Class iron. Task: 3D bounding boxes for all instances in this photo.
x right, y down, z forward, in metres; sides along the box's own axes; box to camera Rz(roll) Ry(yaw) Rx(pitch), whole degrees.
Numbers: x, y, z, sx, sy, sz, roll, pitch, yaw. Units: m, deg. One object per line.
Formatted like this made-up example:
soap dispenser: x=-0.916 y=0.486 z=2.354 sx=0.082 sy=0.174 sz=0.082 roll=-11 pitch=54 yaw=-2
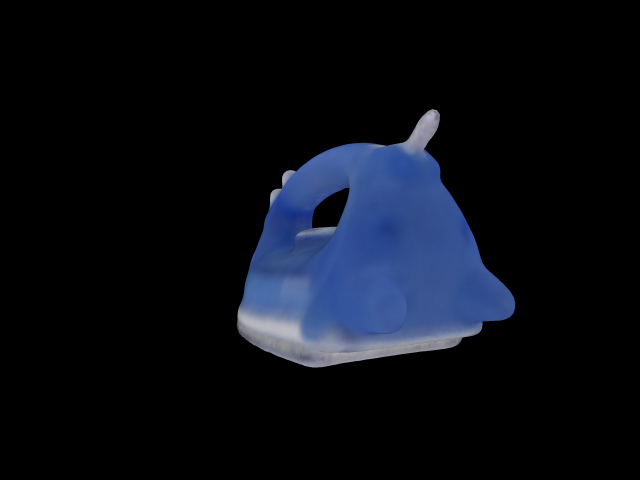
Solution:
iron: x=0.004 y=0.001 z=0.400 sx=0.119 sy=0.141 sz=0.257 roll=0 pitch=0 yaw=-31
